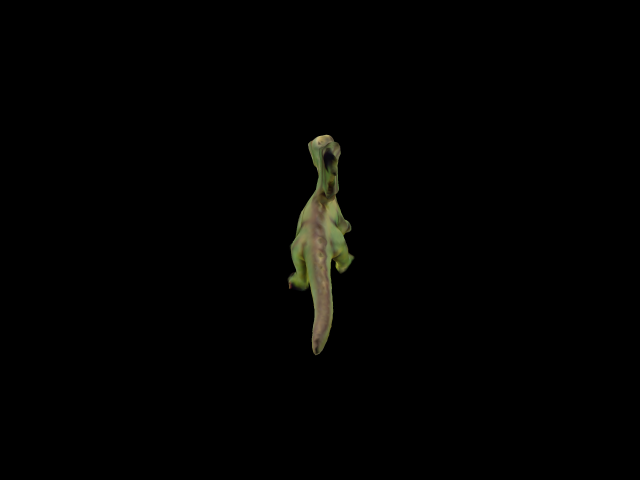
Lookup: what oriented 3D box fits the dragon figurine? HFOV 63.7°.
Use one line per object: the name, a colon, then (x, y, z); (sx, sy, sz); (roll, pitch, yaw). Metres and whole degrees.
dragon figurine: (0.003, -0.043, 0.850); (0.122, 0.237, 0.420); (-1, 36, -2)
